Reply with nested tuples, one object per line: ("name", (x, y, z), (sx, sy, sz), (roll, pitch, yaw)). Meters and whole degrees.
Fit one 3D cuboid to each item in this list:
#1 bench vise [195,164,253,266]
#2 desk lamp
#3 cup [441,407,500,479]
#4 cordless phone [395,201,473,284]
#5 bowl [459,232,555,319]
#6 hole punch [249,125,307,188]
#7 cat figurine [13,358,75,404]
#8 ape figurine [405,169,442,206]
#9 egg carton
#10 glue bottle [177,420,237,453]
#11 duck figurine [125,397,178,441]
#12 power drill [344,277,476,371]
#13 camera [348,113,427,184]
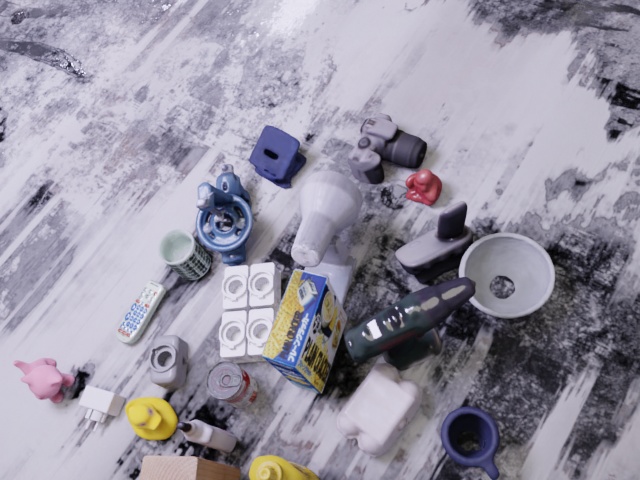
("bench vise", (-0.211, -0.073, 1.168), (0.121, 0.220, 0.207), (-23, 62, 1))
("desk lamp", (0.010, 0.004, 1.086), (0.117, 0.214, 0.203), (10, 67, 17))
("cup", (0.252, 0.338, 0.937), (0.092, 0.095, 0.117), (-31, 62, -4))
("cordless phone", (0.211, -0.007, 1.064), (0.147, 0.185, 0.094), (-30, 62, -3))
("bowl", (0.342, 0.074, 1.058), (0.167, 0.075, 0.167), (-5, 63, 10))
("hole punch", (-0.097, -0.185, 1.271), (0.108, 0.091, 0.101), (30, 74, 24))
("cat figurine", (-0.550, 0.272, 1.130), (0.127, 0.118, 0.067), (25, 72, 22))
("ape figurine", (0.213, -0.114, 1.169), (0.076, 0.092, 0.077), (-24, 62, 0))
("egg carton", (0.105, 0.297, 1.003), (0.107, 0.069, 0.150), (32, 75, 24))
("glue bottle", (-0.206, 0.335, 0.993), (0.078, 0.173, 0.037), (11, 67, 17))
("duck figurine", (-0.327, 0.329, 1.072), (0.104, 0.086, 0.077), (21, 71, 21))
("power drill", (0.158, 0.152, 0.984), (0.229, 0.209, 0.075), (-25, 62, -1))
("camera", (0.147, -0.193, 1.217), (0.136, 0.101, 0.143), (23, 71, 21))
